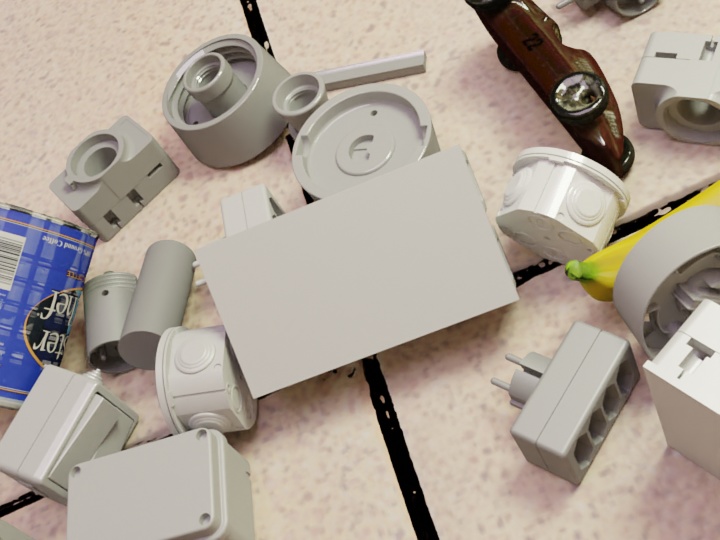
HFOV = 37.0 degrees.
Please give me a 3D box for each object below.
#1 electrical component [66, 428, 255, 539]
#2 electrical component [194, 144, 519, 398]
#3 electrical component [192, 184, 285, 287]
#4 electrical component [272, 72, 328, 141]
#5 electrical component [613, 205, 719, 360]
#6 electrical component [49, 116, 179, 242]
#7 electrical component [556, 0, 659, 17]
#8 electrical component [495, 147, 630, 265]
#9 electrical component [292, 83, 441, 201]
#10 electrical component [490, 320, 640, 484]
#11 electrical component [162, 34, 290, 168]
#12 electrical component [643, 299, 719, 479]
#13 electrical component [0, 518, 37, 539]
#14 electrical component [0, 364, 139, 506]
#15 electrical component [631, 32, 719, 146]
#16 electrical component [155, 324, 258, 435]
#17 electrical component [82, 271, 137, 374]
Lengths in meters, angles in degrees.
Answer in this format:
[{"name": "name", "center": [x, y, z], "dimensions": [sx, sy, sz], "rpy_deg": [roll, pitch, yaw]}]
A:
[{"name": "electrical component", "center": [-0.133, 0.158, 0.711], "dimensions": [0.113, 0.057, 0.078], "rpy_deg": [-18, 53, 12]}, {"name": "electrical component", "center": [0.000, 0.000, 0.721], "dimensions": [0.186, 0.060, 0.105], "rpy_deg": [-21, 92, 10]}, {"name": "electrical component", "center": [-0.091, -0.009, 0.810], "dimensions": [0.076, 0.047, 0.083], "rpy_deg": [-21, 53, 10]}, {"name": "electrical component", "center": [-0.039, -0.124, 0.858], "dimensions": [0.045, 0.055, 0.045], "rpy_deg": [-12, 55, 17]}, {"name": "electrical component", "center": [0.203, 0.013, 0.636], "dimensions": [0.099, 0.099, 0.064], "rpy_deg": [-33, 45, 0]}, {"name": "electrical component", "center": [-0.208, -0.079, 0.902], "dimensions": [0.089, 0.055, 0.050], "rpy_deg": [-45, 52, -9]}, {"name": "electrical component", "center": [0.184, -0.228, 0.836], "dimensions": [0.079, 0.043, 0.077], "rpy_deg": [-28, 52, 5]}, {"name": "electrical component", "center": [0.133, -0.042, 0.713], "dimensions": [0.080, 0.080, 0.051], "rpy_deg": [16, 72, 31]}, {"name": "electrical component", "center": [0.010, -0.078, 0.802], "dimensions": [0.108, 0.060, 0.108], "rpy_deg": [-12, 55, 17]}, {"name": "electrical component", "center": [0.117, 0.074, 0.663], "dimensions": [0.076, 0.047, 0.083], "rpy_deg": [23, 70, 34]}, {"name": "electrical component", "center": [-0.114, -0.147, 0.895], "dimensions": [0.108, 0.060, 0.108], "rpy_deg": [-15, 54, 22]}, {"name": "electrical component", "center": [0.247, 0.098, 0.552], "dimensions": [0.060, 0.105, 0.186], "rpy_deg": [-47, 53, -11]}, {"name": "electrical component", "center": [-0.265, 0.224, 0.713], "dimensions": [0.057, 0.078, 0.113], "rpy_deg": [-3, 58, 19]}, {"name": "electrical component", "center": [-0.204, 0.115, 0.767], "dimensions": [0.061, 0.061, 0.096], "rpy_deg": [13, 65, 30]}, {"name": "electrical component", "center": [0.238, -0.124, 0.738], "dimensions": [0.089, 0.050, 0.055], "rpy_deg": [11, 63, 29]}, {"name": "electrical component", "center": [-0.105, 0.076, 0.740], "dimensions": [0.051, 0.080, 0.080], "rpy_deg": [-9, 55, 12]}, {"name": "electrical component", "center": [-0.190, 0.034, 0.827], "dimensions": [0.043, 0.043, 0.081], "rpy_deg": [-22, 52, 9]}]
